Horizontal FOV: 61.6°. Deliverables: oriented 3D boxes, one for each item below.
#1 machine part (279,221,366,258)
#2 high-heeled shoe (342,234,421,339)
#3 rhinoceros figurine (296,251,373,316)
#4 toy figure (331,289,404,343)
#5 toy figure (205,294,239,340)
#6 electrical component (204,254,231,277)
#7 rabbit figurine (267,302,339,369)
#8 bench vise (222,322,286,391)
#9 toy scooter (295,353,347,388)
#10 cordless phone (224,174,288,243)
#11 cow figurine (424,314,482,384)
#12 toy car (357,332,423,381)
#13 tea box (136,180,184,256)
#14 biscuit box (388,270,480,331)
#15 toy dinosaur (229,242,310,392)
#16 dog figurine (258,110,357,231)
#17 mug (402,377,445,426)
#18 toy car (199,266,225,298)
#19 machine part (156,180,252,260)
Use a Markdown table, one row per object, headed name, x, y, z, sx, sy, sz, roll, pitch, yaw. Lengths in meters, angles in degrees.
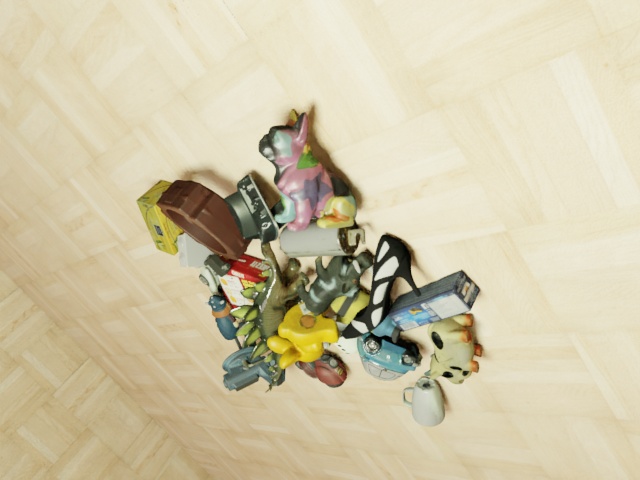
| name | x | y | z | sx | sy | sz | roll | pitch | yaw |
| --- | --- | --- | --- | --- | --- | --- | --- | --- | --- |
| machine part | -0.002 | -0.003 | 1.141 | 0.243 | 0.079 | 0.079 | -5 | 125 | 43 |
| high-heeled shoe | 0.100 | 0.103 | 1.116 | 0.249 | 0.086 | 0.145 | -39 | 83 | 30 |
| rhinoceros figurine | 0.033 | 0.087 | 1.165 | 0.190 | 0.073 | 0.112 | -43 | 56 | 21 |
| toy figure | 0.109 | 0.160 | 1.217 | 0.180 | 0.082 | 0.089 | 27 | 134 | 21 |
| toy figure | -0.266 | 0.206 | 1.472 | 0.058 | 0.064 | 0.154 | -117 | 11 | -59 |
| electrical component | -0.257 | 0.062 | 1.341 | 0.063 | 0.021 | 0.094 | 47 | 149 | -12 |
| rabbit figurine | -0.033 | 0.238 | 1.259 | 0.122 | 0.162 | 0.173 | 51 | 161 | 32 |
| bench vise | -0.203 | 0.331 | 1.598 | 0.241 | 0.224 | 0.128 | 56 | 170 | 32 |
| toy scooter | -0.010 | 0.333 | 1.499 | 0.184 | 0.075 | 0.135 | 16 | 137 | 33 |
| cordless phone | -0.101 | -0.093 | 1.136 | 0.184 | 0.088 | 0.146 | -38 | 70 | 29 |
| cow figurine | 0.280 | 0.242 | 1.160 | 0.127 | 0.085 | 0.194 | 1 | 132 | 31 |
| toy car | 0.152 | 0.273 | 1.255 | 0.162 | 0.109 | 0.102 | 23 | 102 | 9 |
| tea box | -0.394 | -0.056 | 1.388 | 0.068 | 0.098 | 0.169 | 16 | 139 | 27 |
| biscuit box | 0.228 | 0.129 | 1.102 | 0.059 | 0.063 | 0.203 | 45 | 143 | -10 |
| toy dinosaur | -0.113 | 0.202 | 1.332 | 0.105 | 0.198 | 0.470 | 48 | 153 | 51 |
| dog figurine | -0.018 | -0.130 | 1.002 | 0.109 | 0.191 | 0.219 | -136 | 43 | -63 |
| mug | 0.258 | 0.393 | 1.344 | 0.110 | 0.081 | 0.107 | 14 | 125 | 35 |
| toy car | -0.275 | 0.132 | 1.503 | 0.056 | 0.073 | 0.201 | 7 | 133 | 35 |
| machine part | -0.263 | -0.049 | 1.249 | 0.201 | 0.087 | 0.201 | 12 | 151 | 51 |
